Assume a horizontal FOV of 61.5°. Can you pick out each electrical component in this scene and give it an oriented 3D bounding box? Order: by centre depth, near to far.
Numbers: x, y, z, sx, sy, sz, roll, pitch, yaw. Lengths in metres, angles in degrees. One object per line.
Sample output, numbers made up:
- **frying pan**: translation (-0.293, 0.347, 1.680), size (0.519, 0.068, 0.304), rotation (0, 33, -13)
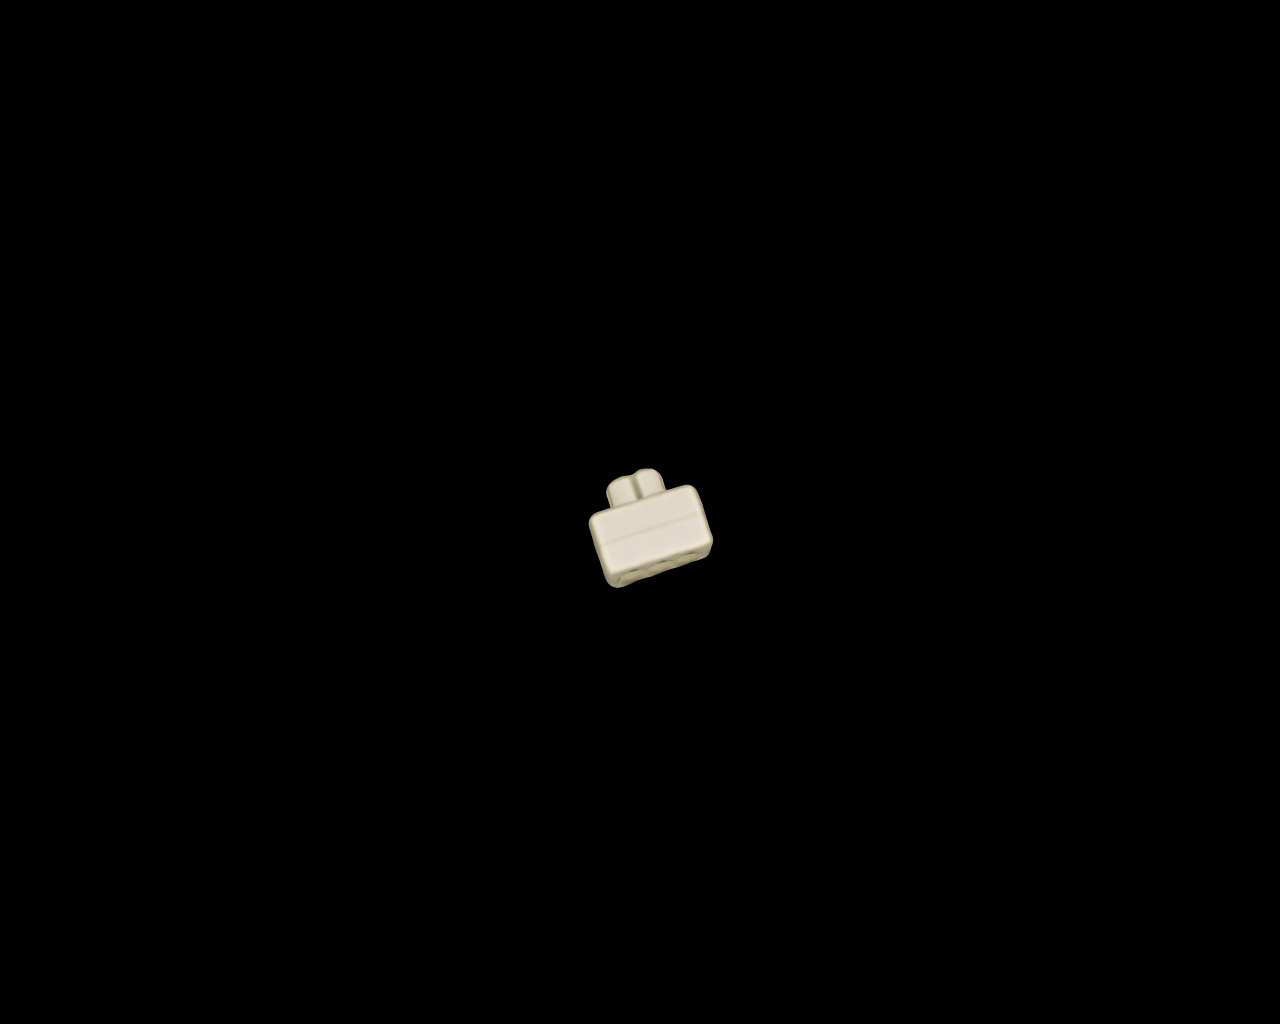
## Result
- **electrical component**: translation (0.001, -0.003, 0.650), size (0.066, 0.077, 0.047), rotation (-18, -11, -4)
